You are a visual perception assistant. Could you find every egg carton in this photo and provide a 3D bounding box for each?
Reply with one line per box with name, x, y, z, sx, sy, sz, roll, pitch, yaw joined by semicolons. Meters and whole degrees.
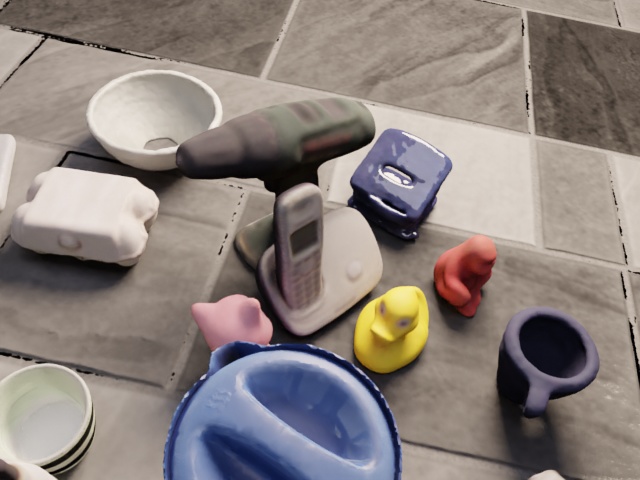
egg carton;-0.265;-0.025;0.652;0.150;0.069;0.107;8;51;-2

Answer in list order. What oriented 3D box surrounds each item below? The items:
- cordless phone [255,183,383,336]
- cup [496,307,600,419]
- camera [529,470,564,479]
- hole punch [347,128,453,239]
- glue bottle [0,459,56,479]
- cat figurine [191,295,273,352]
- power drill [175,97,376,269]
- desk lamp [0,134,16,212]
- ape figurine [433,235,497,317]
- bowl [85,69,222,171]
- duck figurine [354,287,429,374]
cordless phone;0.005;0.002;0.595;0.148;0.185;0.094;-35;63;-29
cup;0.213;0.138;0.574;0.091;0.095;0.118;23;53;11
camera;0.191;0.278;0.457;0.143;0.101;0.136;-35;63;-29
hole punch;0.101;-0.072;0.727;0.108;0.091;0.101;31;54;16
glue bottle;-0.214;0.191;0.423;0.078;0.173;0.037;22;52;10
cat figurine;-0.063;0.105;0.548;0.127;0.118;0.067;39;57;21
power drill;-0.044;-0.060;0.622;0.230;0.208;0.075;-30;61;-27
desk lamp;-0.421;-0.108;0.604;0.118;0.213;0.203;-5;53;-11
ape figurine;0.172;0.031;0.654;0.078;0.092;0.076;-23;58;-23
bowl;-0.211;-0.145;0.751;0.167;0.075;0.167;4;52;-5
duck figurine;0.082;0.081;0.607;0.077;0.086;0.105;32;55;17
